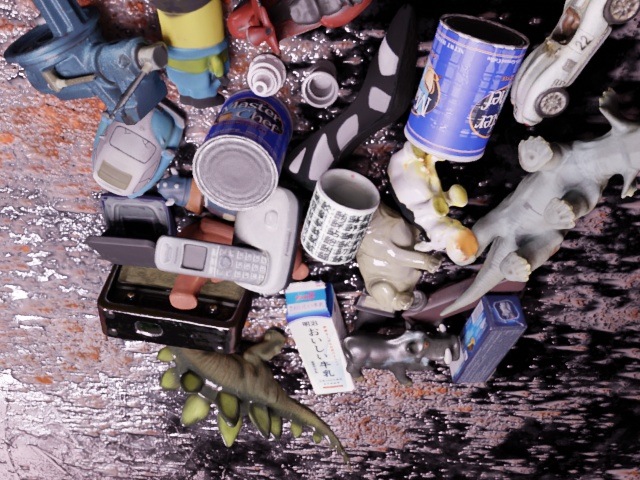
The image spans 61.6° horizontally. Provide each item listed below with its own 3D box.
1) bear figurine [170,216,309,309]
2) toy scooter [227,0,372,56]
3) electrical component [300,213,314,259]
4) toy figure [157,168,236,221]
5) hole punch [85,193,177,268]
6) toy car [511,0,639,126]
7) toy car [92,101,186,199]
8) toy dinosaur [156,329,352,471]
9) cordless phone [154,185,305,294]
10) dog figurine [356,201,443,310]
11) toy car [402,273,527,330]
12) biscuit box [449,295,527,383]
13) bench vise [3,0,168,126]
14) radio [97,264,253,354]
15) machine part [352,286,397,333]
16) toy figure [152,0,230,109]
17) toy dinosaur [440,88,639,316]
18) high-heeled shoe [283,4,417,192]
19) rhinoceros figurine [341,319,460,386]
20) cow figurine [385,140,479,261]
[{"bbox_3d":[-0.120,0.033,0.811,0.196,0.132,0.120,7,126,8],"label":"bear figurine"},{"bbox_3d":[-0.022,-0.251,0.581,0.184,0.135,0.075,-15,122,15],"label":"toy scooter"},{"bbox_3d":[-0.002,-0.002,0.807,0.094,0.021,0.063,33,82,-42],"label":"electrical component"},{"bbox_3d":[-0.156,-0.063,0.780,0.155,0.064,0.057,8,136,-1],"label":"toy figure"},{"bbox_3d":[-0.283,-0.011,0.831,0.142,0.092,0.115,2,156,1],"label":"hole punch"},{"bbox_3d":[0.283,-0.222,0.608,0.056,0.073,0.201,20,126,-13],"label":"toy car"},{"bbox_3d":[-0.262,-0.116,0.728,0.109,0.103,0.161,32,121,-16],"label":"toy car"},{"bbox_3d":[-0.137,0.246,0.924,0.471,0.199,0.105,27,132,-11],"label":"toy dinosaur"},{"bbox_3d":[-0.121,-0.011,0.719,0.184,0.089,0.146,8,98,-10],"label":"cordless phone"},{"bbox_3d":[0.069,0.008,0.798,0.191,0.121,0.172,29,117,0],"label":"dog figurine"},{"bbox_3d":[0.227,0.086,0.858,0.202,0.053,0.089,-24,141,24],"label":"toy car"},{"bbox_3d":[0.267,0.165,0.875,0.063,0.059,0.202,1,142,-6],"label":"biscuit box"},{"bbox_3d":[-0.285,-0.241,0.601,0.224,0.129,0.240,15,144,38],"label":"bench vise"},{"bbox_3d":[-0.230,0.101,0.868,0.230,0.131,0.073,8,130,0],"label":"radio"},{"bbox_3d":[0.088,0.135,0.921,0.084,0.039,0.138,8,126,-10],"label":"machine part"},{"bbox_3d":[-0.148,-0.242,0.629,0.082,0.089,0.180,2,125,-2],"label":"toy figure"},{"bbox_3d":[0.300,-0.042,0.709,0.192,0.131,0.404,-21,158,-33],"label":"toy dinosaur"},{"bbox_3d":[0.033,-0.174,0.681,0.145,0.086,0.248,18,111,19],"label":"high-heeled shoe"},{"bbox_3d":[0.130,0.177,0.876,0.190,0.073,0.111,0,129,4],"label":"rhinoceros figurine"},{"bbox_3d":[0.141,-0.043,0.710,0.068,0.167,0.098,-14,169,-33],"label":"cow figurine"}]
